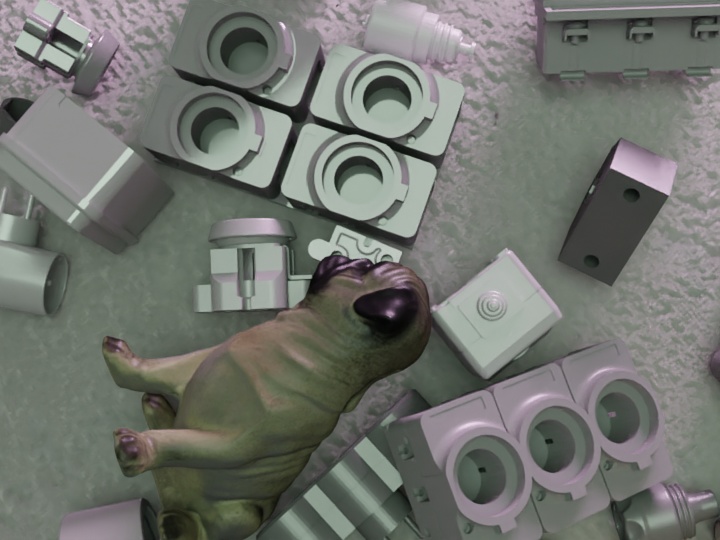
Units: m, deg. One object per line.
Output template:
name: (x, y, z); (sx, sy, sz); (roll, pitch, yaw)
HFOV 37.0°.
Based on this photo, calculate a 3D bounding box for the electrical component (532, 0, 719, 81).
electrical component: (0.176, -0.159, 0.692); (0.121, 0.078, 0.063); (-1, 114, 2)

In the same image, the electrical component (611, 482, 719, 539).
electrical component: (0.193, 0.154, 0.675); (0.062, 0.043, 0.043); (-14, 84, -1)

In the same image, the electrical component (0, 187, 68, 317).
electrical component: (-0.233, -0.015, 0.710); (0.077, 0.044, 0.079); (11, 85, 3)

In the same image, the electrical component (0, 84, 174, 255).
electrical component: (-0.172, -0.059, 0.677); (0.078, 0.113, 0.057); (39, 85, 5)

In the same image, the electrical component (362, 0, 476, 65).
electrical component: (0.038, -0.155, 0.713); (0.078, 0.040, 0.040); (17, 85, 4)

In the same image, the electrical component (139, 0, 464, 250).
electrical component: (-0.036, -0.096, 0.700); (0.186, 0.060, 0.105); (19, 86, 4)

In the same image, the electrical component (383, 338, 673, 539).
electrical component: (0.104, 0.107, 0.645); (0.150, 0.062, 0.089); (-17, 83, -25)

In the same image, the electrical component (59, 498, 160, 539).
electrical component: (-0.136, 0.192, 0.656); (0.060, 0.108, 0.108); (-17, 84, -5)

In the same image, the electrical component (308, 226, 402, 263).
electrical component: (0.000, 0.000, 0.692); (0.066, 0.055, 0.048); (23, 86, 4)

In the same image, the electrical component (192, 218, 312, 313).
electrical component: (-0.069, -0.002, 0.695); (0.078, 0.058, 0.057); (-3, 86, 6)

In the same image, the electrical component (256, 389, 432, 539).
electrical component: (0.009, 0.148, 0.679); (0.138, 0.052, 0.073); (-43, 84, -3)

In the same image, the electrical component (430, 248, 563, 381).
electrical component: (0.083, 0.031, 0.665); (0.062, 0.096, 0.061); (-39, 86, -2)

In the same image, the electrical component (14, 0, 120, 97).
electrical component: (-0.194, -0.147, 0.714); (0.055, 0.066, 0.048); (29, 86, -15)

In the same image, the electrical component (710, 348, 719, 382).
electrical component: (0.273, 0.071, 0.674); (0.095, 0.053, 0.059); (37, 87, 5)
